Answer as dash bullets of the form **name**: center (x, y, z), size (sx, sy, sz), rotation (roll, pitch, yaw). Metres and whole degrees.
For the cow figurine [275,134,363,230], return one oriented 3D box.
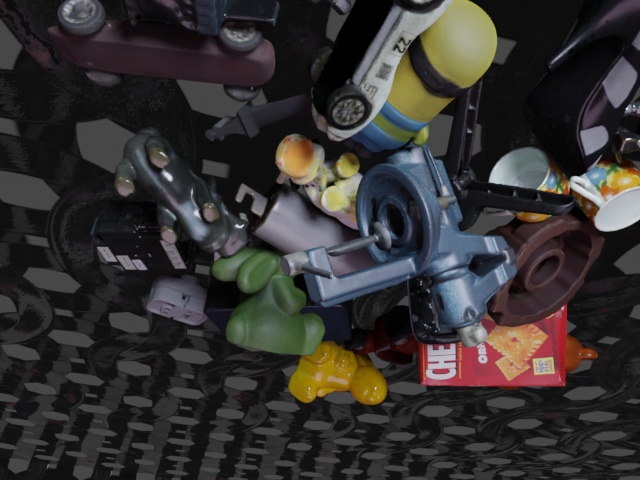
- **cow figurine**: center (0.007, -0.070, 0.622), size (0.167, 0.068, 0.098), rotation (34, 176, -33)

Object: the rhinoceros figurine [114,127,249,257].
- **rhinoceros figurine**: center (-0.161, -0.046, 0.646), size (0.073, 0.112, 0.190), rotation (-38, 119, 8)

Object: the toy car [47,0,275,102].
- **toy car**: center (-0.142, -0.179, 0.500), size (0.202, 0.053, 0.089), rotation (6, 163, -2)

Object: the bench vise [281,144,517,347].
- **bench vise**: center (0.077, 0.019, 0.541), size (0.240, 0.223, 0.129), rotation (-15, -176, -29)

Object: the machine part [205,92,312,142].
- **machine part**: center (-0.044, -0.132, 0.548), size (0.139, 0.084, 0.039), rotation (-15, 103, 11)

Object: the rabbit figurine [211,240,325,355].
- **rabbit figurine**: center (-0.072, 0.060, 0.741), size (0.159, 0.170, 0.121), rotation (19, 174, -43)

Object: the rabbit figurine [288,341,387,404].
- **rabbit figurine**: center (0.048, 0.258, 1.011), size (0.173, 0.122, 0.162), rotation (17, 178, 23)

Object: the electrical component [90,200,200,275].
- **electrical component**: center (-0.249, -0.001, 0.759), size (0.134, 0.058, 0.114), rotation (2, 143, 4)

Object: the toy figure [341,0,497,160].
- **toy figure**: center (0.086, -0.140, 0.498), size (0.082, 0.089, 0.180), rotation (8, 145, -34)

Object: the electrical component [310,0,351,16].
- **electrical component**: center (0.007, -0.229, 0.439), size (0.063, 0.021, 0.094), rotation (-24, 138, 34)

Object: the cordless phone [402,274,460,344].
- **cordless phone**: center (0.126, 0.074, 0.757), size (0.184, 0.146, 0.088), rotation (-5, 177, 24)

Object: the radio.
- **radio**: center (-0.060, 0.111, 0.887), size (0.230, 0.073, 0.131), rotation (-3, 145, 12)

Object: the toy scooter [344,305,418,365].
- **toy scooter**: center (0.145, 0.177, 0.956), size (0.135, 0.075, 0.184), rotation (28, 142, -29)

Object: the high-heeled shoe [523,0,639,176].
- **high-heeled shoe**: center (0.273, -0.157, 0.501), size (0.145, 0.086, 0.248), rotation (-41, 151, 8)

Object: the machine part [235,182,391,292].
- **machine part**: center (-0.001, -0.002, 0.691), size (0.243, 0.079, 0.079), rotation (31, 138, -19)

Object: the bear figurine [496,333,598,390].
- **bear figurine**: center (0.371, 0.209, 0.941), size (0.196, 0.132, 0.120), rotation (24, 170, -20)

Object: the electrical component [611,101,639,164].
- **electrical component**: center (0.351, -0.113, 0.554), size (0.102, 0.045, 0.078), rotation (-7, 115, 11)

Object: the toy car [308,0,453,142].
- **toy car**: center (0.048, -0.170, 0.438), size (0.056, 0.073, 0.201), rotation (6, 137, -30)

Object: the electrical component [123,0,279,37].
- **electrical component**: center (-0.094, -0.205, 0.439), size (0.119, 0.075, 0.047), rotation (8, 145, 2)

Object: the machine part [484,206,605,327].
- **machine part**: center (0.275, 0.031, 0.685), size (0.179, 0.056, 0.179), rotation (-15, 128, -20)
